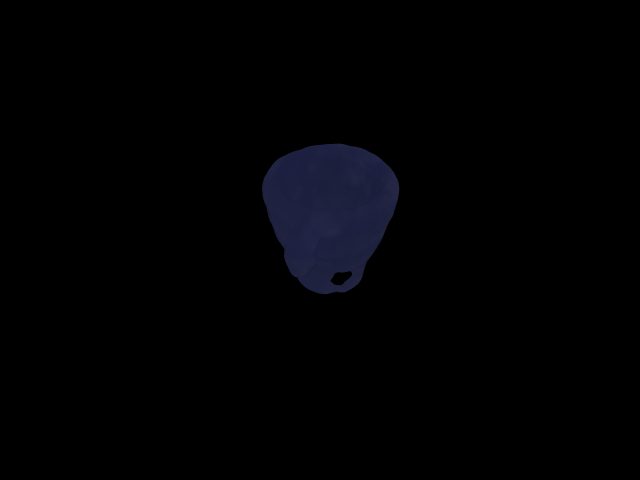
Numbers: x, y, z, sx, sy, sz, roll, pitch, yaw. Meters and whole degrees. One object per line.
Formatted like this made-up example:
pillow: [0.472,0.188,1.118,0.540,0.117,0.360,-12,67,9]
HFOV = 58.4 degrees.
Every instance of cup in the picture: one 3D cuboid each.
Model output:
cup: [0.004,0.001,0.400,0.091,0.095,0.118,11,43,13]
